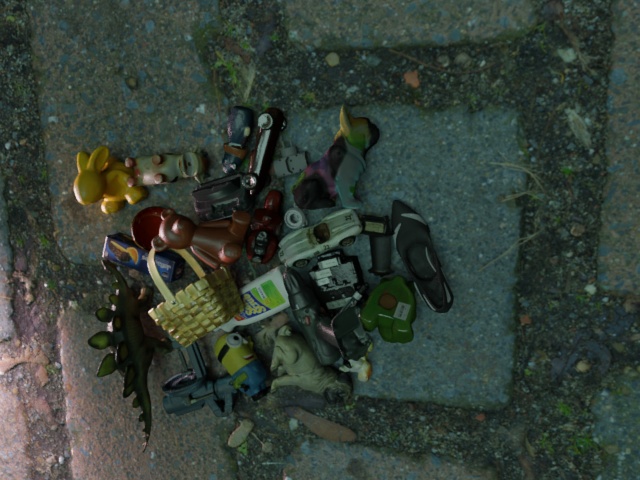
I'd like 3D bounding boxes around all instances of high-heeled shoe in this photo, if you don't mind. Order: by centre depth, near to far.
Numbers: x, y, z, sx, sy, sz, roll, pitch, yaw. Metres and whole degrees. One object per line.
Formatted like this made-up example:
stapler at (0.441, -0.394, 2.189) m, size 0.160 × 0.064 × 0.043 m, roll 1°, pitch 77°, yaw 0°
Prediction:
high-heeled shoe at (0.205, 0.035, 1.126) m, size 0.086 × 0.145 × 0.248 m, roll -29°, pitch 93°, yaw 17°

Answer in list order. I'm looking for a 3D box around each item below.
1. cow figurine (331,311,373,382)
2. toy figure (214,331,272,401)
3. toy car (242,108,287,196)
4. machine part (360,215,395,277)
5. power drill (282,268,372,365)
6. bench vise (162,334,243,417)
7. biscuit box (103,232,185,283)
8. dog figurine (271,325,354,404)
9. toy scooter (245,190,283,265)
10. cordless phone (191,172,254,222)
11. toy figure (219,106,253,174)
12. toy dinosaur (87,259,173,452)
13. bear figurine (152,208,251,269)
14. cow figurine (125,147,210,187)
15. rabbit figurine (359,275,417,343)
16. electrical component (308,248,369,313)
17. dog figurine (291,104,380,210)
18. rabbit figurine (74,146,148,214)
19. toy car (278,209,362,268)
cow figurine at (0.070, 0.247, 1.244) m, size 0.098 × 0.068 × 0.167 m, roll -4°, pitch 96°, yaw 22°
toy figure at (-0.189, 0.305, 1.300) m, size 0.089 × 0.082 × 0.180 m, roll -34°, pitch 77°, yaw 4°
toy car at (-0.129, -0.198, 1.205) m, size 0.053 × 0.089 × 0.202 m, roll 21°, pitch 107°, yaw 10°
machine part at (0.128, 0.012, 1.190) m, size 0.084 × 0.039 × 0.138 m, roll 2°, pitch 107°, yaw 40°
power drill at (0.007, 0.169, 1.140) m, size 0.207 × 0.086 × 0.231 m, roll -2°, pitch 112°, yaw 55°
bench vise at (-0.304, 0.332, 1.340) m, size 0.224 × 0.129 × 0.240 m, roll -16°, pitch 99°, yaw 13°
biscuit box at (-0.442, 0.043, 1.352) m, size 0.203 × 0.059 × 0.062 m, roll 19°, pitch 104°, yaw 11°
dog figurine at (-0.011, 0.290, 1.261) m, size 0.191 × 0.121 × 0.172 m, roll 5°, pitch 120°, yaw 8°
toy scooter at (-0.125, -0.019, 1.210) m, size 0.075 × 0.135 × 0.183 m, roll 14°, pitch 104°, yaw -5°
cordless phone at (-0.211, -0.056, 1.271) m, size 0.147 × 0.089 × 0.184 m, roll -14°, pitch 108°, yaw 16°
toy figure at (-0.190, -0.227, 1.232) m, size 0.058 × 0.064 × 0.154 m, roll 5°, pitch 111°, yaw -24°
toy dinosaur at (-0.468, 0.274, 1.332) m, size 0.105 × 0.198 × 0.471 m, roll -16°, pitch 94°, yaw 21°
bear figurine at (-0.264, -0.016, 1.186) m, size 0.196 × 0.132 × 0.120 m, roll 20°, pitch 63°, yaw -10°
cow figurine at (-0.347, -0.168, 1.266) m, size 0.195 × 0.127 × 0.085 m, roll -3°, pitch 99°, yaw 30°
rabbit figurine at (0.151, 0.156, 1.173) m, size 0.121 × 0.170 × 0.159 m, roll 8°, pitch 61°, yaw 12°
electrical component at (0.040, 0.090, 1.229) m, size 0.115 × 0.058 × 0.134 m, roll -14°, pitch 97°, yaw 15°
dog figurine at (0.032, -0.176, 1.154) m, size 0.192 × 0.108 × 0.219 m, roll 0°, pitch 96°, yaw 7°
rabbit figurine at (-0.514, -0.140, 1.280) m, size 0.122 × 0.173 × 0.162 m, roll -7°, pitch 103°, yaw 21°
toy car at (-0.002, -0.004, 1.199) m, size 0.202 × 0.056 × 0.073 m, roll -25°, pitch 57°, yaw 9°
